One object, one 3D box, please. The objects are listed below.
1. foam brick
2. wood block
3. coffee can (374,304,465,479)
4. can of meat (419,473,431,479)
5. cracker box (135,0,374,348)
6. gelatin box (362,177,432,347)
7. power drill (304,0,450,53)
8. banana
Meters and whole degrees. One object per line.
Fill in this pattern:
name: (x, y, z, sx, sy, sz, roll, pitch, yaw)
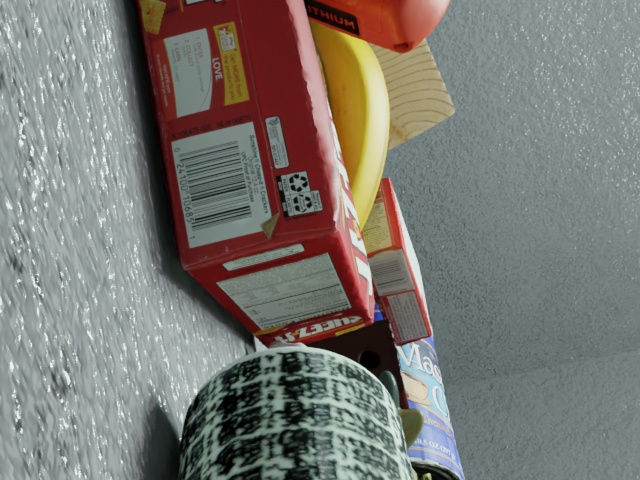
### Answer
foam brick: (0.013, 0.090, 0.668, 0.051, 0.078, 0.053, 71, 6, -55)
wood block: (0.009, -0.147, 0.794, 0.090, 0.090, 0.206, 62, -1, -34)
coffee can: (0.039, 0.125, 0.744, 0.140, 0.103, 0.103, -98, 174, -45)
can of meat: (0.009, 0.139, 0.403, 0.102, 0.084, 0.057, -88, 166, -72)
cracker box: (-0.026, -0.046, 0.525, 0.213, 0.072, 0.164, 64, 13, -74)
gelatin box: (0.048, 0.015, 0.714, 0.073, 0.030, 0.089, -96, 169, -48)
power drill: (0.001, -0.164, 0.490, 0.185, 0.057, 0.187, 31, -9, 31)
banana: (0.006, -0.049, 0.659, 0.037, 0.070, 0.198, 26, 69, -77)
